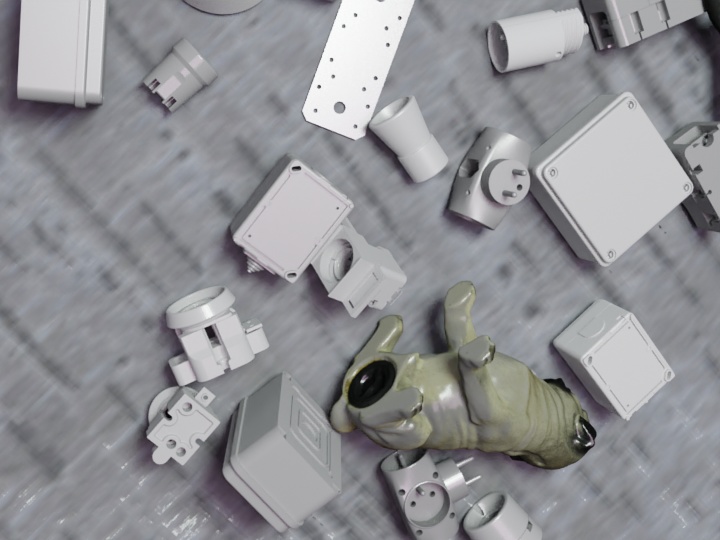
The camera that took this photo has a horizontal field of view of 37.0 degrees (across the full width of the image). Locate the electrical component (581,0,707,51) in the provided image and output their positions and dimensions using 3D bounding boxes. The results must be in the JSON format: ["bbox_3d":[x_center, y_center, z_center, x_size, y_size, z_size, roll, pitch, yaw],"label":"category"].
[{"bbox_3d":[0.241,-0.230,0.914,0.089,0.050,0.055,-24,104,-11],"label":"electrical component"}]

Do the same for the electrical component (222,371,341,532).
[{"bbox_3d":[-0.061,0.142,0.850,0.057,0.113,0.078,-38,106,11],"label":"electrical component"}]

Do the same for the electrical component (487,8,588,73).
[{"bbox_3d":[0.153,-0.194,0.900,0.081,0.043,0.043,-14,101,-13],"label":"electrical component"}]

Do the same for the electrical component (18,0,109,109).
[{"bbox_3d":[-0.215,-0.176,0.786,0.057,0.078,0.113,3,97,-12],"label":"electrical component"}]

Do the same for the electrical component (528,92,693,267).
[{"bbox_3d":[0.211,-0.078,0.924,0.109,0.056,0.108,-40,106,-7],"label":"electrical component"}]

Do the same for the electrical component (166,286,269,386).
[{"bbox_3d":[-0.119,0.049,0.854,0.078,0.058,0.057,-24,106,-10],"label":"electrical component"}]

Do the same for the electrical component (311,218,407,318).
[{"bbox_3d":[0.000,0.000,0.870,0.064,0.081,0.042,21,117,-43],"label":"electrical component"}]

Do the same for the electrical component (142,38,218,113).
[{"bbox_3d":[-0.139,-0.149,0.831,0.046,0.040,0.040,-43,106,0],"label":"electrical component"}]

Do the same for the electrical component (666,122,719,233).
[{"bbox_3d":[0.309,-0.082,0.950,0.050,0.056,0.089,-36,105,-8],"label":"electrical component"}]

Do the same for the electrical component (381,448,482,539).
[{"bbox_3d":[0.068,0.187,0.929,0.079,0.044,0.077,-25,103,-11],"label":"electrical component"}]

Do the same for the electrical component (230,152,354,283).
[{"bbox_3d":[-0.060,-0.038,0.859,0.062,0.061,0.096,37,95,-16],"label":"electrical component"}]

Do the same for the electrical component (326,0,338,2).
[{"bbox_3d":[-0.025,-0.248,0.827,0.047,0.077,0.065,11,95,-16],"label":"electrical component"}]

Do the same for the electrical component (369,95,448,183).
[{"bbox_3d":[0.043,-0.105,0.885,0.044,0.044,0.065,-39,110,-7],"label":"electrical component"}]

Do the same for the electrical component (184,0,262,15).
[{"bbox_3d":[-0.108,-0.254,0.821,0.099,0.064,0.099,1,83,-5],"label":"electrical component"}]

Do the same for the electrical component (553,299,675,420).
[{"bbox_3d":[0.225,0.082,0.951,0.062,0.061,0.096,-42,114,-6],"label":"electrical component"}]

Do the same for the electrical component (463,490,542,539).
[{"bbox_3d":[0.124,0.228,0.945,0.055,0.055,0.047,-40,102,-7],"label":"electrical component"}]

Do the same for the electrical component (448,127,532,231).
[{"bbox_3d":[0.115,-0.074,0.887,0.043,0.079,0.077,24,91,-20],"label":"electrical component"}]

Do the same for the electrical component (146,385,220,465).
[{"bbox_3d":[-0.143,0.120,0.857,0.048,0.055,0.066,42,86,-16],"label":"electrical component"}]
